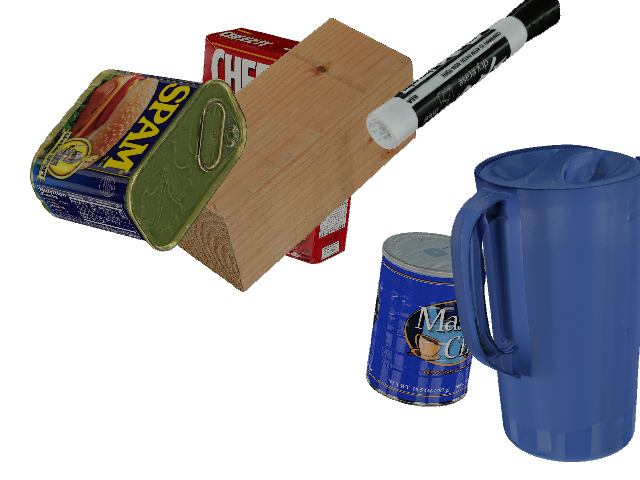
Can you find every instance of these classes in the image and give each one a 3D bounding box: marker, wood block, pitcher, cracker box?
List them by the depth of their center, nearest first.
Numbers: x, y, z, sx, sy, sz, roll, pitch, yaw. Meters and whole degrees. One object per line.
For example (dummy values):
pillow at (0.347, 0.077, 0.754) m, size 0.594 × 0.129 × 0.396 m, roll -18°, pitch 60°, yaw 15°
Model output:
marker at (0.069, -0.082, 0.495) m, size 0.121 × 0.020 × 0.020 m, roll -38°, pitch 18°, yaw -24°
wood block at (-0.025, -0.071, 0.835) m, size 0.091 × 0.090 × 0.205 m, roll 34°, pitch 63°, yaw 29°
pitcher at (0.187, 0.052, 0.855) m, size 0.149 × 0.243 × 0.145 m, roll -2°, pitch 18°, yaw 12°
cracker box at (-0.048, -0.099, 1.121) m, size 0.164 × 0.214 × 0.072 m, roll 20°, pitch 27°, yaw 29°

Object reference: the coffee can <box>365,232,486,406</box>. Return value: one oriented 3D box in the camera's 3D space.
coffee can at (0.102, 0.075, 1.035) m, size 0.103 × 0.140 × 0.103 m, roll 6°, pitch 20°, yaw -2°

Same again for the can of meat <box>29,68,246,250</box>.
can of meat at (-0.105, -0.050, 0.614) m, size 0.084 × 0.102 × 0.057 m, roll 13°, pitch -33°, yaw 31°
